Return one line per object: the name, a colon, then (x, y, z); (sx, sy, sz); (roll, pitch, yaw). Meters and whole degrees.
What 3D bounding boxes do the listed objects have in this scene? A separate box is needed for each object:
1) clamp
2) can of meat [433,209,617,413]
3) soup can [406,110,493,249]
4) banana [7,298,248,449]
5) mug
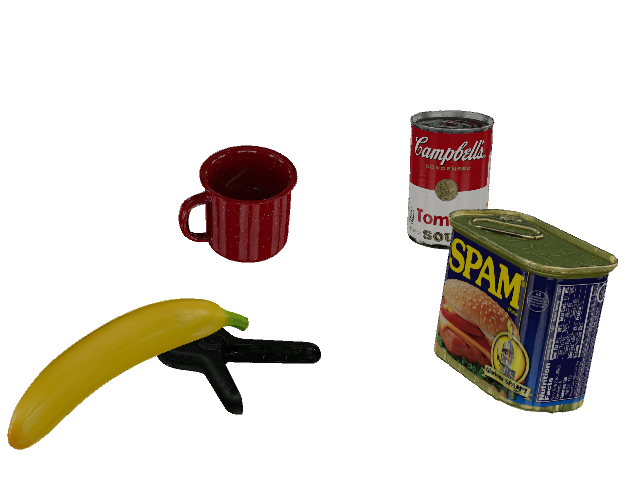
clamp: (-0.126, 0.136, 1.241); (0.210, 0.036, 0.164); (14, 24, 23)
can of meat: (0.108, 0.037, 0.587); (0.057, 0.084, 0.102); (-2, 19, -26)
soup can: (0.106, -0.051, 0.884); (0.068, 0.102, 0.068); (0, 20, 0)
banana: (-0.148, 0.090, 0.772); (0.198, 0.069, 0.037); (-27, 39, -2)
mug: (-0.081, -0.029, 1.030); (0.117, 0.081, 0.093); (-18, 45, -24)
